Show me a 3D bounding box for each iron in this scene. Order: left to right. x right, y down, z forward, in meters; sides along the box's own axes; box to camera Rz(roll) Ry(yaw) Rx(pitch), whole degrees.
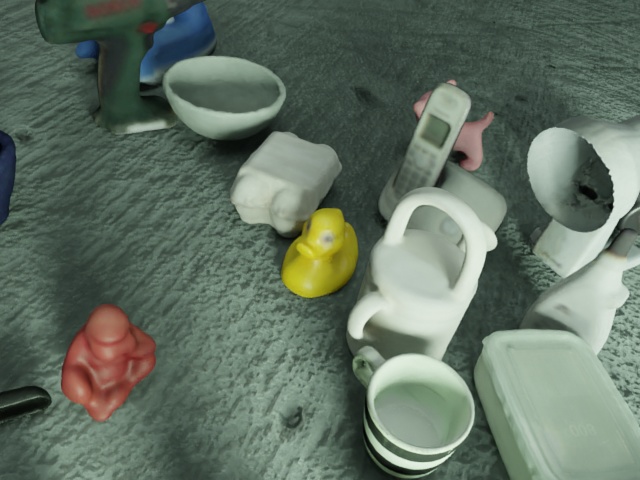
[{"bbox_3d":[-0.248,-0.345,0.892,0.118,0.141,0.259,30,44,18],"label":"iron"}]

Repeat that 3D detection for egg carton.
[{"bbox_3d":[-0.040,-0.073,0.702,0.107,0.069,0.150,20,42,8],"label":"egg carton"}]

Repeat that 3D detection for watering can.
[{"bbox_3d":[0.095,0.031,0.529,0.100,0.194,0.173,25,43,13],"label":"watering can"}]

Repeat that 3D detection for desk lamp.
[{"bbox_3d":[0.328,-0.055,0.669,0.204,0.213,0.117,-15,49,-28],"label":"desk lamp"}]

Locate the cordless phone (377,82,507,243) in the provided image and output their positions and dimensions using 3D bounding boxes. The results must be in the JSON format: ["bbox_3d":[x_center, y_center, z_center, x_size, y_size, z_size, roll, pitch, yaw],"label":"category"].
[{"bbox_3d":[0.156,-0.077,0.670,0.147,0.185,0.094,34,46,22],"label":"cordless phone"}]

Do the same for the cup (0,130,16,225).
[{"bbox_3d":[-0.364,-0.053,0.577,0.118,0.095,0.091,-19,50,-31],"label":"cup"}]

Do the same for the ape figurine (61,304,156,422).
[{"bbox_3d":[-0.174,0.090,0.471,0.078,0.092,0.076,-9,46,-23],"label":"ape figurine"}]

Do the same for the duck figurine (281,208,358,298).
[{"bbox_3d":[0.006,0.002,0.619,0.077,0.086,0.105,33,45,21],"label":"duck figurine"}]

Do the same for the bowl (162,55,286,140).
[{"bbox_3d":[-0.133,-0.188,0.800,0.167,0.075,0.167,7,42,-6],"label":"bowl"}]

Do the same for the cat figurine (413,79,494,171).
[{"bbox_3d":[0.189,-0.172,0.834,0.128,0.118,0.067,8,42,-6],"label":"cat figurine"}]

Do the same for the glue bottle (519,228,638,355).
[{"bbox_3d":[0.262,0.056,0.561,0.078,0.173,0.037,36,47,24],"label":"glue bottle"}]

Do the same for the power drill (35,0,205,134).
[{"bbox_3d":[-0.234,-0.248,0.739,0.230,0.208,0.075,-15,49,-28],"label":"power drill"}]

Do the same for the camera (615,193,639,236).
[{"bbox_3d":[0.411,-0.079,0.802,0.143,0.101,0.136,5,42,-10],"label":"camera"}]
